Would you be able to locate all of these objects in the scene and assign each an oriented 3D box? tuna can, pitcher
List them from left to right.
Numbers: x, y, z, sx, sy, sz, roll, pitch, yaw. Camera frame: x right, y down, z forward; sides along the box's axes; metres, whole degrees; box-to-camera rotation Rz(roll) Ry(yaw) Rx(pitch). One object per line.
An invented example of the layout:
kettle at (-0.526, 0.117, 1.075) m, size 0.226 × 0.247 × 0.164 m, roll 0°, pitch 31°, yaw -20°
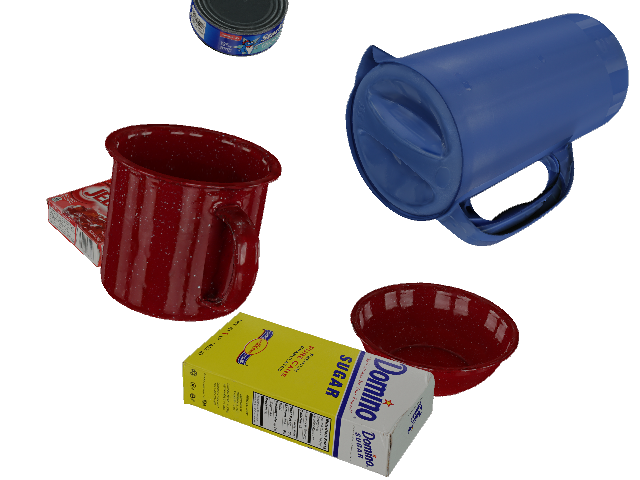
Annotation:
tuna can at (-0.074, -0.206, 0.952) m, size 0.086 × 0.086 × 0.034 m, roll 0°, pitch -32°, yaw -13°
pitcher at (0.155, -0.106, 0.909) m, size 0.242 × 0.149 × 0.145 m, roll -24°, pitch 34°, yaw -34°

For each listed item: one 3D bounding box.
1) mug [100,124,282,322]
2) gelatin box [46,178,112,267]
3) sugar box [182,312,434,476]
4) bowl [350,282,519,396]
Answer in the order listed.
mug at (-0.066, -0.004, 0.564) m, size 0.093 × 0.081 × 0.117 m, roll -5°, pitch 27°, yaw -37°
gelatin box at (-0.197, -0.019, 0.980) m, size 0.073 × 0.030 × 0.089 m, roll -22°, pitch 44°, yaw -37°
sugar box at (-0.009, 0.114, 0.824) m, size 0.176 × 0.048 × 0.093 m, roll 13°, pitch 29°, yaw 22°
bowl at (0.108, 0.102, 1.031) m, size 0.162 × 0.055 × 0.162 m, roll 3°, pitch 27°, yaw -2°
